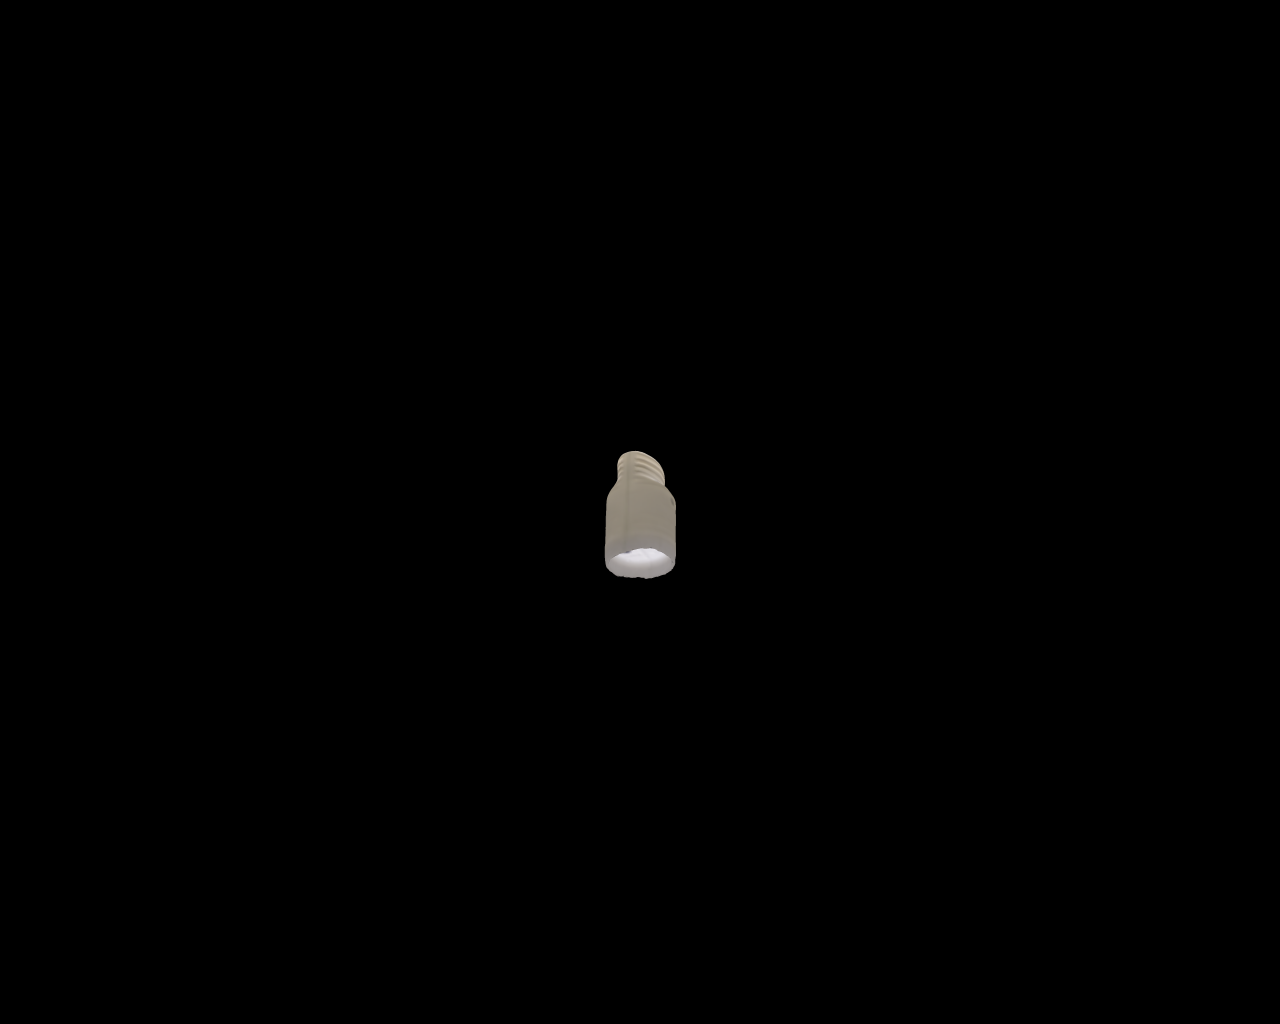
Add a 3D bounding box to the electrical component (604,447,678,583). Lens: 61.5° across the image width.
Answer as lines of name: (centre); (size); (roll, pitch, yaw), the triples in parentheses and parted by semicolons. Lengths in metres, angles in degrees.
electrical component: (0.001, -0.003, 0.650); (0.043, 0.081, 0.043); (0, -30, 0)
